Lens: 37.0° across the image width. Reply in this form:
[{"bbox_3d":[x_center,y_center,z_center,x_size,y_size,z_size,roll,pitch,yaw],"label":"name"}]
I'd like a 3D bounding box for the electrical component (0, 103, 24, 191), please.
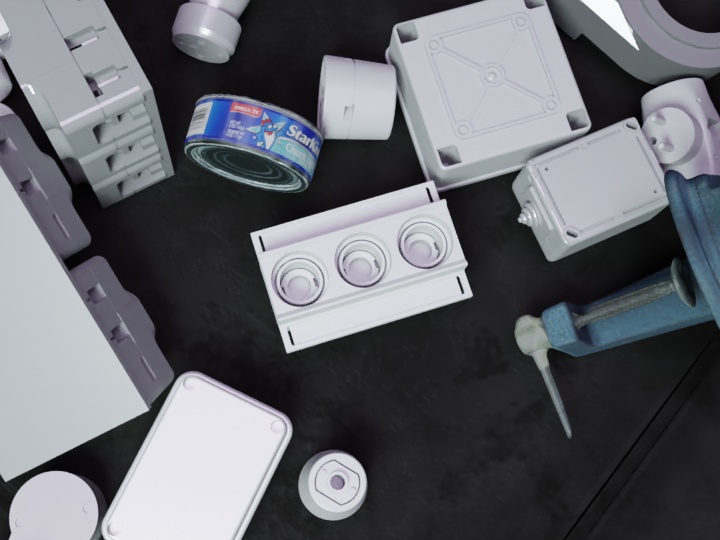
[{"bbox_3d":[-0.236,-0.071,0.688,0.044,0.065,0.044,2,57,-4],"label":"electrical component"}]

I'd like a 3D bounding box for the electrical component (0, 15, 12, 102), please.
[{"bbox_3d":[-0.251,-0.156,0.717,0.079,0.044,0.077,-25,80,-9],"label":"electrical component"}]

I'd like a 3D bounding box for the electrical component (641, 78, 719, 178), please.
[{"bbox_3d":[0.213,-0.087,0.720,0.043,0.079,0.077,-21,76,34],"label":"electrical component"}]

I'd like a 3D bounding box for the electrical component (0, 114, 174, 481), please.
[{"bbox_3d":[-0.205,0.014,0.637,0.105,0.060,0.186,-27,99,15],"label":"electrical component"}]

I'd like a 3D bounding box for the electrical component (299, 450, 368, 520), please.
[{"bbox_3d":[-0.015,0.131,0.658,0.044,0.065,0.044,1,77,-4],"label":"electrical component"}]

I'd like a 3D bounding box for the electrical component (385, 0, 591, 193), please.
[{"bbox_3d":[0.085,-0.121,0.726,0.109,0.056,0.108,-16,79,-7],"label":"electrical component"}]

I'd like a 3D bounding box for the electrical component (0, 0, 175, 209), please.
[{"bbox_3d":[-0.167,-0.105,0.657,0.062,0.150,0.089,-28,81,-11],"label":"electrical component"}]

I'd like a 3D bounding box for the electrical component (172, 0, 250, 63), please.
[{"bbox_3d":[-0.100,-0.175,0.731,0.045,0.045,0.055,16,77,0],"label":"electrical component"}]

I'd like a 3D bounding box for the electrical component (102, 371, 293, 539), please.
[{"bbox_3d":[-0.098,0.127,0.657,0.078,0.057,0.113,26,77,2],"label":"electrical component"}]

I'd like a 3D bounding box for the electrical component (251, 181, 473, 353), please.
[{"bbox_3d":[0.000,0.000,0.689,0.121,0.063,0.078,-17,79,-7],"label":"electrical component"}]

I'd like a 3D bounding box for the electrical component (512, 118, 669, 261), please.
[{"bbox_3d":[0.146,-0.048,0.711,0.096,0.061,0.061,-23,80,-9],"label":"electrical component"}]

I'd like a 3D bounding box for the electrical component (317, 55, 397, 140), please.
[{"bbox_3d":[-0.003,-0.114,0.720,0.047,0.055,0.055,4,77,-7],"label":"electrical component"}]

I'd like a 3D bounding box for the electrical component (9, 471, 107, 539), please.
[{"bbox_3d":[-0.195,0.185,0.629,0.052,0.073,0.138,18,77,0],"label":"electrical component"}]
